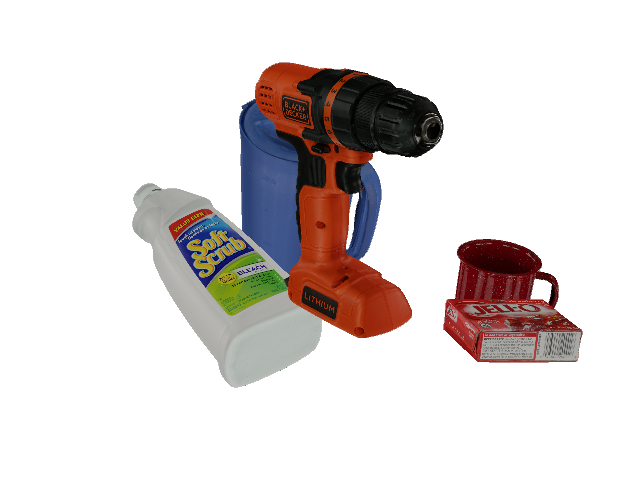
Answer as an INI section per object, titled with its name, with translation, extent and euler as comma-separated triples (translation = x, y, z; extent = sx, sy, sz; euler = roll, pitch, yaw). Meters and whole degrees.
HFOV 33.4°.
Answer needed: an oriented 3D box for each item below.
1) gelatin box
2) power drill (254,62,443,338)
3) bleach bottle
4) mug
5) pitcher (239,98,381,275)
[gelatin box]
translation = 0.152, 0.070, 0.851
extent = 0.089, 0.030, 0.073
euler = 2, 16, -14
[power drill]
translation = 0.024, -0.029, 0.763
extent = 0.057, 0.188, 0.185
euler = -17, 24, -30
[bleach bottle]
translation = -0.107, 0.023, 0.972
extent = 0.102, 0.068, 0.251
euler = -22, 44, -28
[mug]
translation = 0.204, 0.056, 1.182
extent = 0.117, 0.081, 0.093
euler = 7, 25, 4
[pitcher]
translation = -0.020, -0.031, 1.172
extent = 0.145, 0.243, 0.149
euler = 1, 42, -6
